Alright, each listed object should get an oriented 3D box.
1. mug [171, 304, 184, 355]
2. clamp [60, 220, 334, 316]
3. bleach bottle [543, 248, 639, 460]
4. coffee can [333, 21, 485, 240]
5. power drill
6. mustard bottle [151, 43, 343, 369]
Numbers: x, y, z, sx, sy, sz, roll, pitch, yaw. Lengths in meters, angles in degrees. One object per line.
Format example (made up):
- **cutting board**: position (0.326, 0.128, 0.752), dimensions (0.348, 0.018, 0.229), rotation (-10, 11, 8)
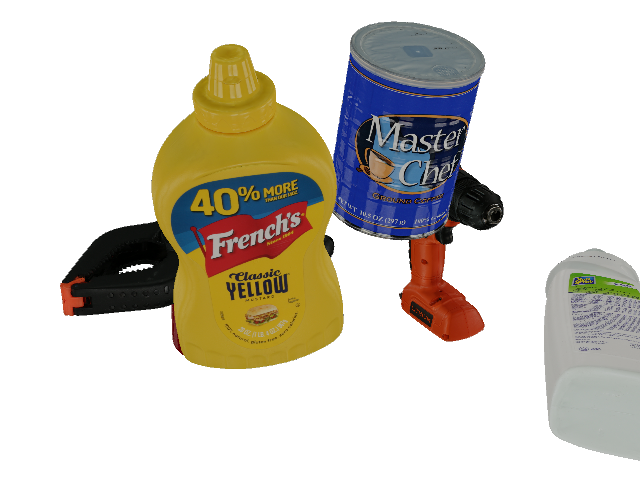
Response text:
- **mug**: position (-0.095, 0.069, 1.030), dimensions (0.093, 0.081, 0.117), rotation (-22, 36, -40)
- **clamp**: position (-0.118, 0.003, 0.852), dimensions (0.209, 0.036, 0.165), rotation (-21, 39, -30)
- **bleach bottle**: position (0.222, 0.068, 0.813), dimensions (0.102, 0.068, 0.250), rotation (10, 24, 8)
- **coffee can**: position (0.064, -0.086, 0.838), dimensions (0.102, 0.140, 0.103), rotation (6, 34, -4)
- **power drill**: position (0.132, 0.007, 1.118), dimensions (0.057, 0.188, 0.185), rotation (-14, 26, -21)
- **mustard bottle**: position (-0.039, -0.017, 0.567), dimensions (0.096, 0.192, 0.058), rotation (-7, 40, -5)
